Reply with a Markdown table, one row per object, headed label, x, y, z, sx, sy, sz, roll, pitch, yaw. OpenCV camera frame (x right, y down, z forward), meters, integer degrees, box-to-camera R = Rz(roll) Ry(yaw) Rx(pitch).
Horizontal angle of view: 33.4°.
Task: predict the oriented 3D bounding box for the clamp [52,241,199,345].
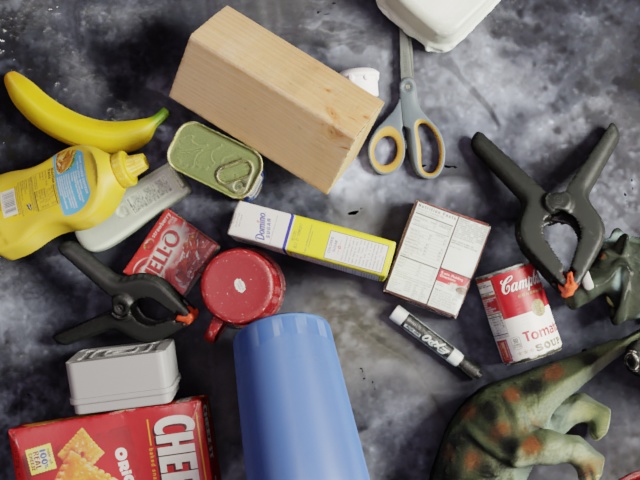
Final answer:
| label | x | y | z | sx | sy | sz | roll | pitch | yaw |
| --- | --- | --- | --- | --- | --- | --- | --- | --- | --- |
| clamp | -0.223 | 0.080 | 1.186 | 0.171 | 0.039 | 0.120 | 19 | 112 | 11 |

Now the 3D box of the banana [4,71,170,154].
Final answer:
| label | x | y | z | sx | sy | sz | roll | pitch | yaw |
| --- | --- | --- | --- | --- | --- | --- | --- | --- | --- |
| banana | -0.274 | -0.138 | 1.220 | 0.198 | 0.037 | 0.069 | 15 | 66 | 2 |

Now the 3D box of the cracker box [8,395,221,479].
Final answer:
| label | x | y | z | sx | sy | sz | roll | pitch | yaw |
| --- | --- | --- | --- | --- | --- | --- | --- | --- | --- |
| cracker box | -0.219 | 0.268 | 1.170 | 0.213 | 0.072 | 0.164 | -9 | 87 | 2 |

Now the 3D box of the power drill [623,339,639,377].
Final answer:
| label | x | y | z | sx | sy | sz | roll | pitch | yaw |
| --- | --- | --- | --- | --- | --- | --- | --- | --- | --- |
| power drill | 0.396 | 0.177 | 1.119 | 0.184 | 0.057 | 0.187 | -9 | 91 | -34 |

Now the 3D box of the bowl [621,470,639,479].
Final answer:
| label | x | y | z | sx | sy | sz | roll | pitch | yaw |
| --- | --- | --- | --- | --- | --- | --- | --- | --- | --- |
| bowl | 0.376 | 0.329 | 1.148 | 0.162 | 0.055 | 0.162 | 0 | 86 | 2 |

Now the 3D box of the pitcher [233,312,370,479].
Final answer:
| label | x | y | z | sx | sy | sz | roll | pitch | yaw |
| --- | --- | --- | --- | --- | --- | --- | --- | --- | --- |
| pitcher | -0.026 | 0.209 | 1.120 | 0.149 | 0.144 | 0.243 | -20 | 63 | 17 |

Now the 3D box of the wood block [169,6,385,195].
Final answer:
| label | x | y | z | sx | sy | sz | roll | pitch | yaw |
| --- | --- | --- | --- | --- | --- | --- | --- | --- | --- |
| wood block | -0.047 | -0.155 | 1.166 | 0.206 | 0.090 | 0.091 | 32 | 131 | 4 |

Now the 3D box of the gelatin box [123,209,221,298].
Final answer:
| label | x | y | z | sx | sy | sz | roll | pitch | yaw |
| --- | --- | --- | --- | --- | --- | --- | --- | --- | --- |
| gelatin box | -0.167 | 0.022 | 1.205 | 0.073 | 0.030 | 0.089 | 35 | 88 | 4 |

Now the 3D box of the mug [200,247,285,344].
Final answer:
| label | x | y | z | sx | sy | sz | roll | pitch | yaw |
| --- | --- | --- | --- | --- | --- | --- | --- | --- | --- |
| mug | -0.093 | 0.062 | 1.173 | 0.093 | 0.081 | 0.117 | 34 | 88 | 4 |

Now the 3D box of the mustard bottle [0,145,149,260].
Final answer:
| label | x | y | z | sx | sy | sz | roll | pitch | yaw |
| --- | --- | --- | --- | --- | --- | --- | --- | --- | --- |
| mustard bottle | -0.279 | -0.053 | 1.184 | 0.192 | 0.058 | 0.096 | -21 | 63 | 10 |

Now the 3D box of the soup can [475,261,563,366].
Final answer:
| label | x | y | z | sx | sy | sz | roll | pitch | yaw |
| --- | --- | --- | --- | --- | --- | --- | --- | --- | --- |
| soup can | 0.217 | 0.079 | 1.165 | 0.068 | 0.068 | 0.102 | -18 | 86 | 1 |

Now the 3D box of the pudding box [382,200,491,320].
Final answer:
| label | x | y | z | sx | sy | sz | roll | pitch | yaw |
| --- | --- | --- | --- | --- | --- | --- | --- | --- | --- |
| pudding box | 0.129 | 0.022 | 1.188 | 0.090 | 0.039 | 0.113 | 21 | 85 | 5 |

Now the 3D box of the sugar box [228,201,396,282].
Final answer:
| label | x | y | z | sx | sy | sz | roll | pitch | yaw |
| --- | --- | --- | --- | --- | --- | --- | --- | --- | --- |
| sugar box | -0.008 | 0.001 | 1.168 | 0.176 | 0.093 | 0.048 | 17 | 86 | 3 |

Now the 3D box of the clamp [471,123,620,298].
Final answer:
| label | x | y | z | sx | sy | sz | roll | pitch | yaw |
| --- | --- | --- | --- | --- | --- | --- | --- | --- | --- |
| clamp | 0.246 | -0.039 | 1.159 | 0.164 | 0.036 | 0.210 | 2 | 63 | 6 |

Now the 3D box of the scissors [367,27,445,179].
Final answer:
| label | x | y | z | sx | sy | sz | roll | pitch | yaw |
| --- | --- | --- | --- | --- | --- | --- | --- | --- | --- |
| scissors | 0.083 | -0.160 | 1.213 | 0.096 | 0.016 | 0.202 | -18 | 85 | 1 |

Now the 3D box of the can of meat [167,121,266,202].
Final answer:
| label | x | y | z | sx | sy | sz | roll | pitch | yaw |
| --- | --- | --- | --- | --- | --- | --- | --- | --- | --- |
| can of meat | -0.111 | -0.083 | 1.182 | 0.102 | 0.084 | 0.057 | 26 | 88 | 4 |

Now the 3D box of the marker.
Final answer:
| label | x | y | z | sx | sy | sz | roll | pitch | yaw |
| --- | --- | --- | --- | --- | --- | --- | --- | --- | --- |
| marker | 0.130 | 0.116 | 1.191 | 0.121 | 0.020 | 0.020 | 37 | 88 | 5 |
